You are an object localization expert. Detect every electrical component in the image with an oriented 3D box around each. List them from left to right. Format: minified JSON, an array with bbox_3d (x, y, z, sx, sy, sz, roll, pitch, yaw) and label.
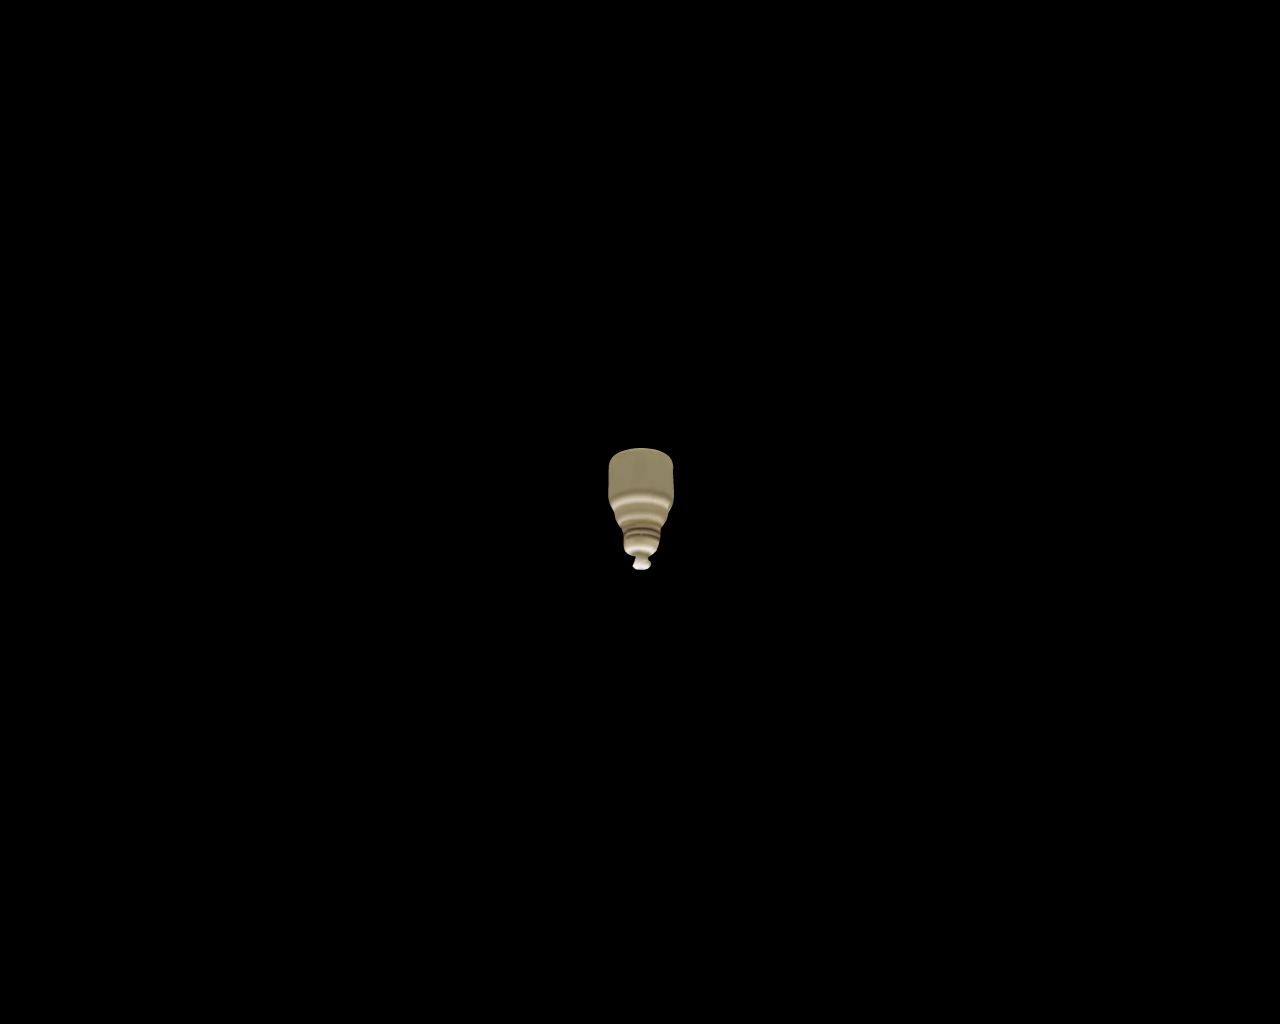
[{"bbox_3d":[0.001,-0.003,0.650,0.040,0.078,0.040,0,-22,0],"label":"electrical component"}]
